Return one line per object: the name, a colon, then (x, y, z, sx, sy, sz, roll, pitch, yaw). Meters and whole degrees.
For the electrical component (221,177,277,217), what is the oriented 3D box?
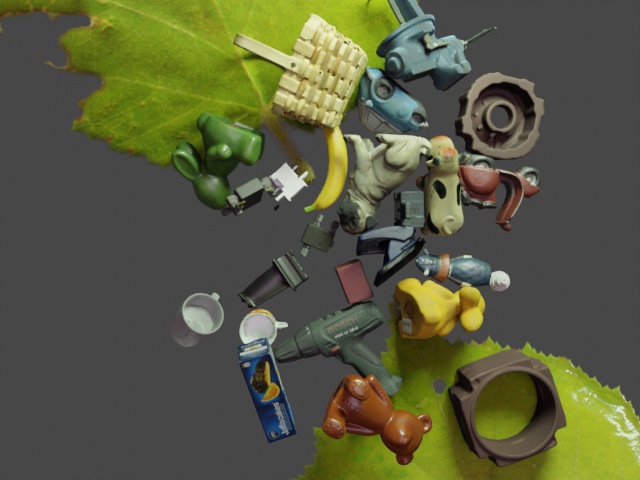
electrical component: (-0.133, -0.079, 1.015, 0.102, 0.078, 0.045, -30, 74, -29)

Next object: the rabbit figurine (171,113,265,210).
rabbit figurine: (-0.197, -0.140, 1.010, 0.159, 0.121, 0.170, 18, 106, -12)

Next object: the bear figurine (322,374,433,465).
bear figurine: (0.110, 0.334, 0.978, 0.196, 0.132, 0.120, 36, 91, 3)

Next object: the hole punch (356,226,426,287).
hole punch: (0.133, 0.018, 1.042, 0.116, 0.142, 0.092, -33, 71, -11)

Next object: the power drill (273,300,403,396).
power drill: (0.050, 0.243, 1.072, 0.232, 0.086, 0.207, -34, 88, -3)

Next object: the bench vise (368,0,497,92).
bench vise: (0.183, -0.397, 1.015, 0.224, 0.129, 0.240, -28, 87, -25)

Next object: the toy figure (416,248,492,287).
toy figure: (0.266, 0.060, 1.085, 0.155, 0.064, 0.057, 9, 129, 0)

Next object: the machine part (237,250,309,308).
machine part: (-0.096, 0.086, 1.067, 0.139, 0.039, 0.084, -32, 100, -4)

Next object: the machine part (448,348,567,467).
machine part: (0.381, 0.339, 1.095, 0.201, 0.087, 0.201, -19, 94, -5)

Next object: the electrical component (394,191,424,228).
electrical component: (0.175, -0.060, 1.042, 0.048, 0.119, 0.074, -2, 91, -4)

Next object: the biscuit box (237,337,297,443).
biscuit box: (-0.101, 0.291, 1.036, 0.063, 0.059, 0.202, -17, 113, -5)

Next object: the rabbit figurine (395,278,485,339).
rabbit figurine: (0.253, 0.128, 1.055, 0.173, 0.162, 0.122, -1, 81, -22)

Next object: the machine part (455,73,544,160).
machine part: (0.359, -0.244, 1.080, 0.179, 0.056, 0.179, 0, 94, -5)

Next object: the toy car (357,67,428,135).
toy car: (0.128, -0.255, 1.045, 0.161, 0.109, 0.103, 36, 115, -16)

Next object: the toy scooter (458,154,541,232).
toy scooter: (0.351, -0.092, 1.079, 0.184, 0.075, 0.135, 11, 92, -10)

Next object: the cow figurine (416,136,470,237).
cow figurine: (0.236, -0.103, 1.041, 0.085, 0.127, 0.194, -6, 96, -8)

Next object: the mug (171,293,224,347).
mug: (-0.239, 0.151, 1.031, 0.081, 0.109, 0.107, 36, 133, -13)

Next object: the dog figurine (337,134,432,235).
dog figurine: (0.121, -0.102, 1.025, 0.173, 0.121, 0.190, 5, 97, 36)

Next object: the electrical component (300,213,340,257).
electrical component: (-0.002, -0.003, 1.078, 0.063, 0.021, 0.094, 25, 90, -6)
